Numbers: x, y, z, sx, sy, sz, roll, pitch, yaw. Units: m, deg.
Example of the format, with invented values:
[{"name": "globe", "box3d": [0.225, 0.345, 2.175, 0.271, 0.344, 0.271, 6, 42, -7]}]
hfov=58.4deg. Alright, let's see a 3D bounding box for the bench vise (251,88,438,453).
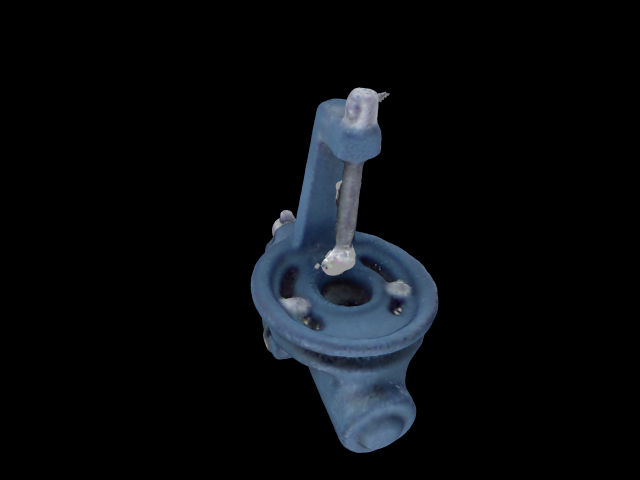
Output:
[{"name": "bench vise", "box3d": [-0.006, 0.004, 0.393, 0.122, 0.220, 0.206, -15, 25, -35]}]
